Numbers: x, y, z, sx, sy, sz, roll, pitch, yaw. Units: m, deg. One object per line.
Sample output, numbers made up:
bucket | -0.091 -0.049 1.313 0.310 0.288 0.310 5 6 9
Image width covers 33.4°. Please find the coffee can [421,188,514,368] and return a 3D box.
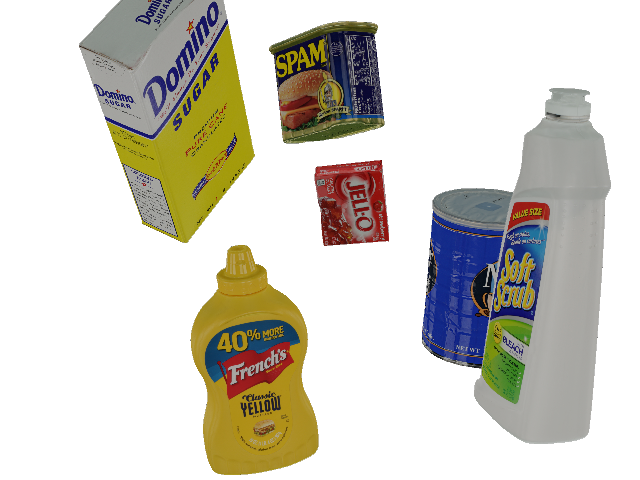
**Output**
coffee can | 0.150 0.033 0.989 0.103 0.140 0.103 2 20 -1

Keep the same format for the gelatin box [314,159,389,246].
gelatin box | 0.035 -0.040 1.157 0.073 0.089 0.030 -4 29 5

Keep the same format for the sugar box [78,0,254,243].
sugar box | -0.092 -0.087 0.692 0.048 0.093 0.176 25 -29 18

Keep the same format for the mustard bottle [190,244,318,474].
mustard bottle | -0.057 0.096 0.884 0.096 0.191 0.058 -9 19 -10

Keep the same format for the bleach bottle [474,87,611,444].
bleach bottle | 0.165 0.015 0.778 0.068 0.251 0.103 -2 17 -15

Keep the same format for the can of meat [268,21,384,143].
can of meat | 0.006 -0.130 0.898 0.057 0.084 0.102 -5 -2 -38
